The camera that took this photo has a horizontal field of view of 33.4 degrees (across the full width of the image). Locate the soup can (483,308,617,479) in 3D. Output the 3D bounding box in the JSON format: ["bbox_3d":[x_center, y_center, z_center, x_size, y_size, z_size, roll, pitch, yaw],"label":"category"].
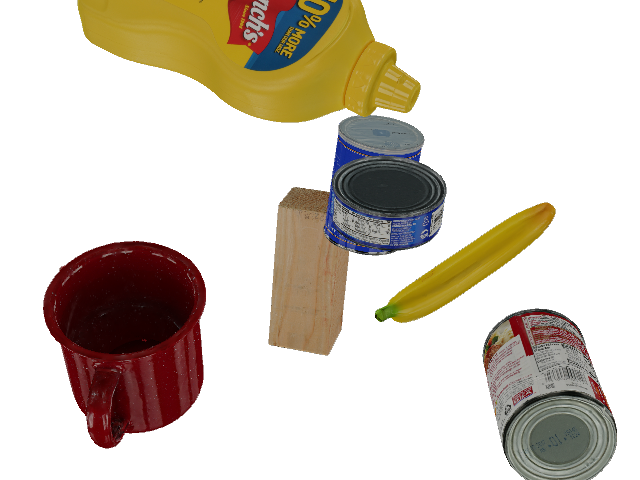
[{"bbox_3d":[0.140,0.095,0.661,0.068,0.068,0.102,0,25,2],"label":"soup can"}]

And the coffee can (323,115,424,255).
[{"bbox_3d":[0.063,-0.068,1.291,0.102,0.140,0.103,6,28,-4],"label":"coffee can"}]

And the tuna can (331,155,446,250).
[{"bbox_3d":[0.051,-0.028,0.803,0.086,0.034,0.086,2,34,-1],"label":"tuna can"}]

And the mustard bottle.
[{"bbox_3d":[-0.033,-0.118,0.600,0.192,0.096,0.058,26,-28,12],"label":"mustard bottle"}]

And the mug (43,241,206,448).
[{"bbox_3d":[-0.114,0.070,0.631,0.093,0.081,0.117,4,45,3],"label":"mug"}]

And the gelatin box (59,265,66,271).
[{"bbox_3d":[-0.186,0.044,0.980,0.073,0.030,0.089,-19,40,-36],"label":"gelatin box"}]

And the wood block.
[{"bbox_3d":[-0.013,0.041,1.477,0.090,0.206,0.090,9,22,10],"label":"wood block"}]

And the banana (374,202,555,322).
[{"bbox_3d":[0.141,0.028,1.029,0.198,0.037,0.069,-34,-1,0],"label":"banana"}]
